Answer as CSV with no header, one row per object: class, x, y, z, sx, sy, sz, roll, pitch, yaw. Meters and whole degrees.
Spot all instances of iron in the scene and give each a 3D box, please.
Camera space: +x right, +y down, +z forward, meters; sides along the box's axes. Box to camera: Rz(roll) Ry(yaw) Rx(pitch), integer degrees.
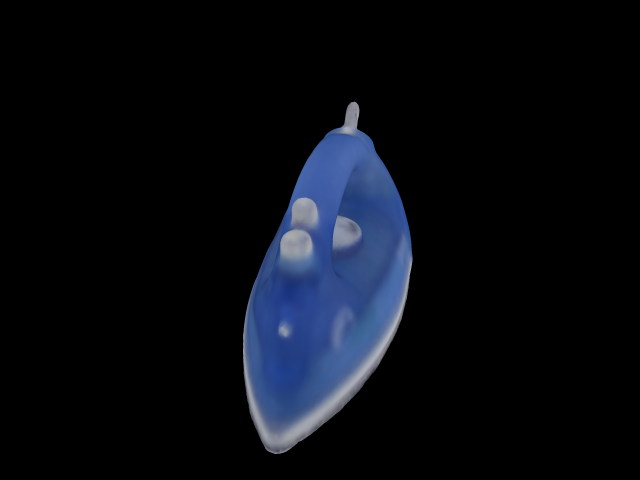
iron,0.004,0.001,0.400,0.118,0.141,0.258,5,28,10
